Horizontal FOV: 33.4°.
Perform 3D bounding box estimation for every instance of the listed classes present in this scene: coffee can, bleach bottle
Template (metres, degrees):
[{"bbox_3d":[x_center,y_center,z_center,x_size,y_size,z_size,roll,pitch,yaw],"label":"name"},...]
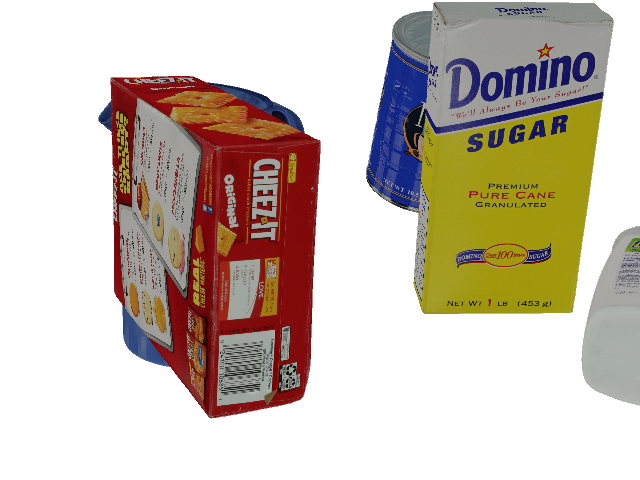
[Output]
[{"bbox_3d":[0.099,-0.108,0.900,0.102,0.140,0.103,6,36,-5],"label":"coffee can"},{"bbox_3d":[0.247,0.036,0.746,0.103,0.068,0.250,9,20,19],"label":"bleach bottle"}]

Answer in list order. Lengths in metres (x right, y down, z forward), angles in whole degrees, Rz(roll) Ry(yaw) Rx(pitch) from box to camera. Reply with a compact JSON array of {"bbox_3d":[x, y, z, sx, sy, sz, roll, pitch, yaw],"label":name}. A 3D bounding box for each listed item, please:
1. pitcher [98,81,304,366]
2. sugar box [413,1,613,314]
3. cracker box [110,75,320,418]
[{"bbox_3d":[-0.107,-0.017,0.951,0.149,0.243,0.144,10,20,13],"label":"pitcher"},{"bbox_3d":[0.105,-0.044,0.605,0.093,0.176,0.048,-1,27,-4],"label":"sugar box"},{"bbox_3d":[-0.075,-0.009,0.689,0.072,0.164,0.214,-6,20,-25],"label":"cracker box"}]
